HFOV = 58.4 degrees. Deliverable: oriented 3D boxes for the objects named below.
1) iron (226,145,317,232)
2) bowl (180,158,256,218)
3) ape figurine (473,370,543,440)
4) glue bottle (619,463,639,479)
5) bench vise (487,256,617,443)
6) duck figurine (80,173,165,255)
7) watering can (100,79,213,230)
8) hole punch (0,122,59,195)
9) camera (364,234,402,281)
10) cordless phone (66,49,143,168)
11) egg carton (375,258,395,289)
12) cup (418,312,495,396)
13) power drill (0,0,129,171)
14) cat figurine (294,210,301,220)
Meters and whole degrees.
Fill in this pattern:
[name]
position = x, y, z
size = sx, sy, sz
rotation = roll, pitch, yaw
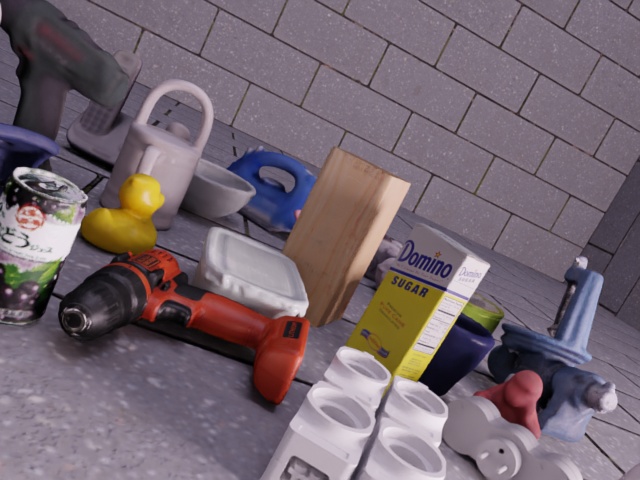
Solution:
[iron]
position = -0.098, -0.111, 1.113
size = 0.257, 0.141, 0.119
rotation = 32, 12, 23
[bowl]
position = -0.194, -0.084, 0.944
size = 0.167, 0.075, 0.167
rotation = 26, 11, -5
[ape figurine]
position = 0.203, 0.179, 0.611
size = 0.077, 0.092, 0.076
rotation = 33, 13, 29
[glue bottle]
position = 0.324, 0.215, 0.517
size = 0.078, 0.173, 0.037
rotation = 28, 11, 9
[bench vise]
position = 0.334, 0.140, 0.757
size = 0.122, 0.220, 0.206
rotation = 19, 13, -34
[duck figurine]
position = -0.214, -0.035, 0.647
size = 0.077, 0.086, 0.105
rotation = 29, 11, 14
[watering can]
position = -0.213, -0.123, 0.772
size = 0.101, 0.194, 0.172
rotation = 20, 13, -32
[hole punch]
position = -0.344, -0.089, 0.587
size = 0.100, 0.091, 0.109
rotation = 34, 13, 32
[camera]
position = 0.099, 0.008, 1.129
size = 0.143, 0.101, 0.137
rotation = 29, 11, 11
[cordless phone]
position = -0.317, -0.209, 0.948
size = 0.147, 0.185, 0.094
rotation = 26, 11, -1
[egg carton]
position = 0.169, 0.088, 1.006
size = 0.150, 0.069, 0.107
rotation = 24, 11, -12
[cup]
position = 0.146, 0.132, 0.691
size = 0.091, 0.095, 0.118
rotation = 27, 11, 2
[power drill]
position = -0.373, -0.203, 0.733
size = 0.229, 0.208, 0.075
rotation = 26, 11, -2
[cat figurine]
position = 0.008, 0.003, 0.900
size = 0.128, 0.118, 0.067
rotation = 26, 11, -2
